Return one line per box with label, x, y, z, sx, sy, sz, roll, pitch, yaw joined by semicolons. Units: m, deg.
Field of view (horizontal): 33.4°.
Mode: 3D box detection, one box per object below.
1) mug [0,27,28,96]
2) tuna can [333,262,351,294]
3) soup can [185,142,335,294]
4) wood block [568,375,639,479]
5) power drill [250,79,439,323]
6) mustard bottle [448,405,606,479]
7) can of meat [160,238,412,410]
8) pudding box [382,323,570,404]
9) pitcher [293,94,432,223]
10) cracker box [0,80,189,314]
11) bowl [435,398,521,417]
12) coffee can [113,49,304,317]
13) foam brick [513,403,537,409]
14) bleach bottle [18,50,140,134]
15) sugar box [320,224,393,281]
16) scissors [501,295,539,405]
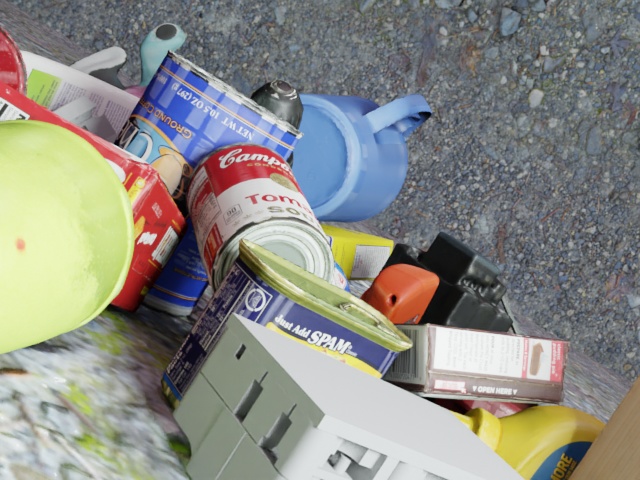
mug;-0.240;-0.112;0.680;0.093;0.117;0.081;30;11;1
tuna can;-0.024;0.042;0.665;0.086;0.086;0.033;36;5;35
soup can;-0.036;-0.005;0.601;0.068;0.068;0.102;30;16;-27
wood block;0.188;0.121;0.507;0.090;0.206;0.091;32;5;-11
power drill;-0.005;0.001;0.771;0.057;0.185;0.188;-25;58;-41
mustard bottle;0.139;0.147;0.588;0.191;0.096;0.058;32;6;-8
can of meat;-0.018;0.060;0.535;0.102;0.084;0.057;29;7;-35
pudding box;0.070;0.068;0.603;0.089;0.039;0.114;7;-5;-23
pitcher;0.013;-0.083;1.006;0.145;0.149;0.242;16;7;9
cracker box;-0.177;-0.050;0.547;0.213;0.072;0.164;32;-7;2
bowl;0.131;0.153;0.703;0.162;0.055;0.162;32;6;-4
coffee can;-0.090;-0.036;0.691;0.103;0.140;0.103;32;6;-4
foam brick;0.170;0.153;0.950;0.053;0.051;0.078;33;5;32
bleach bottle;-0.201;-0.093;0.793;0.250;0.102;0.068;30;-24;-22
sugar box;-0.017;0.008;0.944;0.093;0.048;0.176;12;2;31
scissors;0.181;0.134;0.876;0.202;0.016;0.096;63;22;-2
